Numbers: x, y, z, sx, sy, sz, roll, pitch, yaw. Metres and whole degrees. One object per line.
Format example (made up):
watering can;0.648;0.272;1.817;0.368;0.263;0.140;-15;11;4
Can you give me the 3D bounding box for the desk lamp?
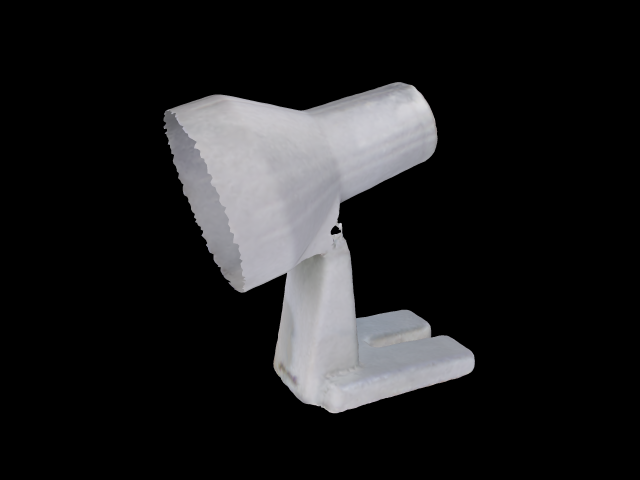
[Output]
desk lamp;0.004;0.001;0.400;0.204;0.214;0.117;-8;19;-24
